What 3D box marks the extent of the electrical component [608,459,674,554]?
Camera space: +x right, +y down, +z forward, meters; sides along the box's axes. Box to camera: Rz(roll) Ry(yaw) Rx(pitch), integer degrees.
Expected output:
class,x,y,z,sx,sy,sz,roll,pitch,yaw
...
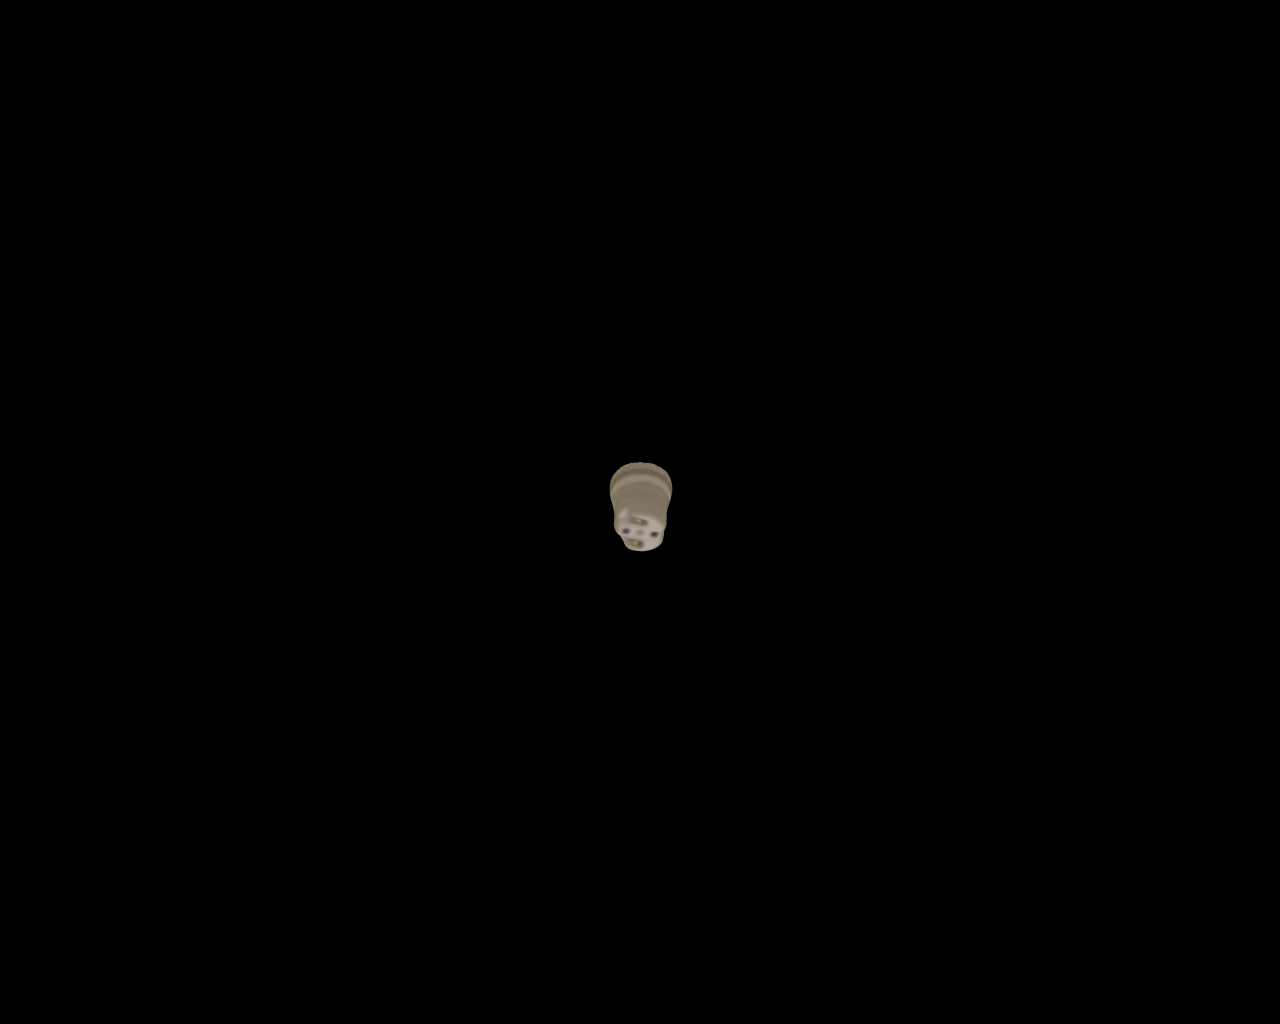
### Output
class,x,y,z,sx,sy,sz,roll,pitch,yaw
electrical component,0.001,-0.003,0.650,0.040,0.040,0.046,0,44,0
